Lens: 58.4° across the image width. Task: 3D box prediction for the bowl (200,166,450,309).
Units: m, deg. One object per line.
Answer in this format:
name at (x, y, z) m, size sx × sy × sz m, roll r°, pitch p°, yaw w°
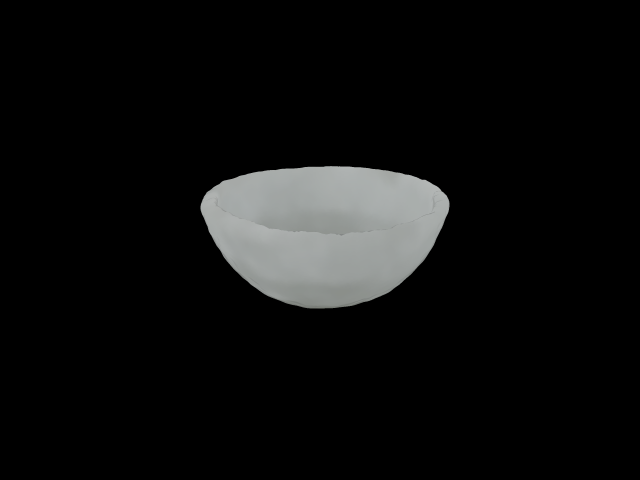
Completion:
bowl at (0.004, 0.001, 0.400) m, size 0.167 × 0.075 × 0.167 m, roll 0°, pitch 21°, yaw 0°
